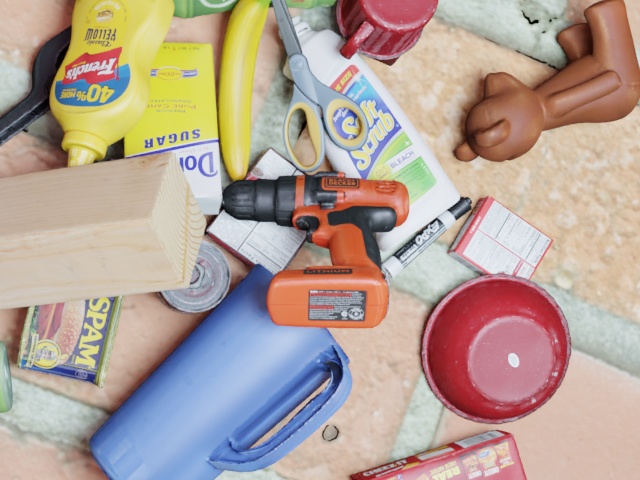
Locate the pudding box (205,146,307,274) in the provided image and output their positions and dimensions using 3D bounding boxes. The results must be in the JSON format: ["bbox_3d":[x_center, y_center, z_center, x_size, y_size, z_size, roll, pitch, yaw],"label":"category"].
[{"bbox_3d":[-0.050,-0.025,1.088,0.090,0.039,0.113,37,82,-6],"label":"pudding box"}]

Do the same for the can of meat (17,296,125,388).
[{"bbox_3d":[-0.240,0.085,1.033,0.084,0.057,0.102,13,82,-6],"label":"can of meat"}]

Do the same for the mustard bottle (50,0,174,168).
[{"bbox_3d":[-0.204,-0.151,1.008,0.096,0.058,0.191,6,72,19],"label":"mustard bottle"}]

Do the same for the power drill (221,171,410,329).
[{"bbox_3d":[-0.006,0.001,0.986,0.184,0.187,0.057,0,127,2],"label":"power drill"}]

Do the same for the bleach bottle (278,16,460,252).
[{"bbox_3d":[0.034,-0.117,1.101,0.102,0.068,0.251,-36,89,-5],"label":"bleach bottle"}]

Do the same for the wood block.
[{"bbox_3d":[-0.220,-0.005,0.962,0.206,0.090,0.090,-7,43,16],"label":"wood block"}]

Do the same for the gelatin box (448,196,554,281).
[{"bbox_3d":[0.192,0.008,1.134,0.089,0.030,0.073,34,79,-8],"label":"gelatin box"}]

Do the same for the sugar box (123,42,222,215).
[{"bbox_3d":[-0.147,-0.111,1.047,0.093,0.048,0.176,-2,63,-11],"label":"sugar box"}]

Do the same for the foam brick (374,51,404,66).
[{"bbox_3d":[0.069,-0.233,1.123,0.053,0.051,0.078,19,82,-8],"label":"foam brick"}]

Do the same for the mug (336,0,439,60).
[{"bbox_3d":[0.061,-0.225,1.051,0.093,0.081,0.117,44,80,-3],"label":"mug"}]

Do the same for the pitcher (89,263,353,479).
[{"bbox_3d":[-0.092,0.153,1.013,0.242,0.149,0.145,-44,94,-8],"label":"pitcher"}]

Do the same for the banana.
[{"bbox_3d":[-0.081,-0.161,1.074,0.037,0.070,0.198,4,108,-18],"label":"banana"}]

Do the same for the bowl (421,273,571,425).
[{"bbox_3d":[0.189,0.118,1.095,0.162,0.055,0.162,-1,97,-7],"label":"bowl"}]

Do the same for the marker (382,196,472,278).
[{"bbox_3d":[0.115,-0.005,1.126,0.121,0.020,0.020,-41,93,-11],"label":"marker"}]

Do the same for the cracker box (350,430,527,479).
[{"bbox_3d":[0.140,0.317,1.075,0.164,0.072,0.214,-16,89,-11],"label":"cracker box"}]

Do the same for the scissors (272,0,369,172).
[{"bbox_3d":[-0.002,-0.168,1.059,0.096,0.016,0.202,-1,97,9],"label":"scissors"}]

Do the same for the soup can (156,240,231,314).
[{"bbox_3d":[-0.126,0.037,1.035,0.068,0.102,0.068,1,85,-11],"label":"soup can"}]

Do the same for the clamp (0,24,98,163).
[{"bbox_3d":[-0.265,-0.143,1.058,0.120,0.039,0.171,11,75,-6],"label":"clamp"}]
